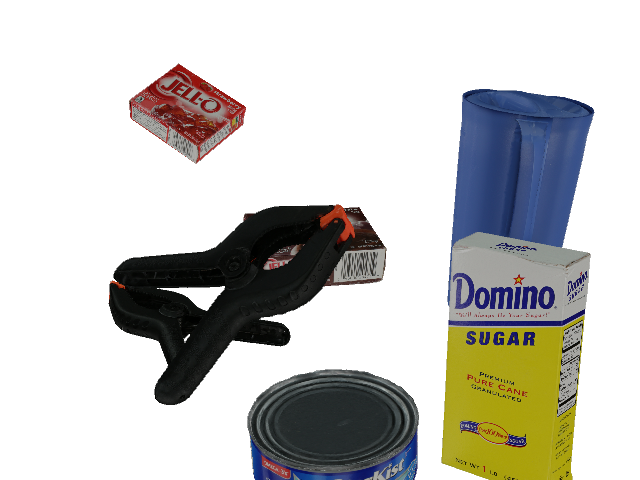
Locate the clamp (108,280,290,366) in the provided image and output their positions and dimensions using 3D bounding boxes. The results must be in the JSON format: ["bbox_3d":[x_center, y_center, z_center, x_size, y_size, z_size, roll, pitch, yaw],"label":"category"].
[{"bbox_3d":[-0.160,0.091,1.142,0.210,0.036,0.164,18,21,28],"label":"clamp"}]

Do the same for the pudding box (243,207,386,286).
[{"bbox_3d":[-0.007,0.006,0.951,0.113,0.039,0.090,-2,27,-14],"label":"pudding box"}]

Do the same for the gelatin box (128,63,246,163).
[{"bbox_3d":[-0.130,-0.125,1.040,0.089,0.030,0.073,35,54,16],"label":"gelatin box"}]

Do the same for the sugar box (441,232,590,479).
[{"bbox_3d":[0.139,0.089,0.773,0.093,0.176,0.048,12,21,37],"label":"sugar box"}]

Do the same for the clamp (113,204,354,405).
[{"bbox_3d":[-0.054,0.035,0.711,0.171,0.120,0.039,-23,-31,9],"label":"clamp"}]

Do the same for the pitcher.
[{"bbox_3d":[0.200,-0.030,1.112,0.148,0.243,0.145,-11,25,-40],"label":"pitcher"}]

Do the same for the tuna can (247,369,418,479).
[{"bbox_3d":[0.007,0.102,0.538,0.086,0.034,0.086,-2,25,1],"label":"tuna can"}]
